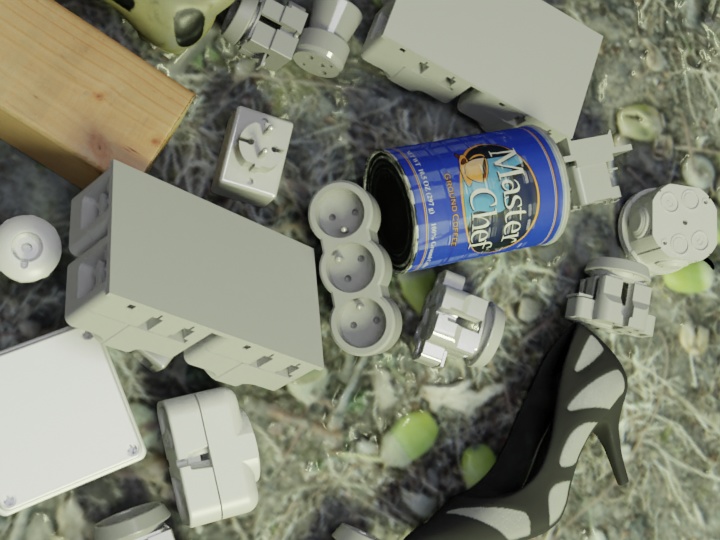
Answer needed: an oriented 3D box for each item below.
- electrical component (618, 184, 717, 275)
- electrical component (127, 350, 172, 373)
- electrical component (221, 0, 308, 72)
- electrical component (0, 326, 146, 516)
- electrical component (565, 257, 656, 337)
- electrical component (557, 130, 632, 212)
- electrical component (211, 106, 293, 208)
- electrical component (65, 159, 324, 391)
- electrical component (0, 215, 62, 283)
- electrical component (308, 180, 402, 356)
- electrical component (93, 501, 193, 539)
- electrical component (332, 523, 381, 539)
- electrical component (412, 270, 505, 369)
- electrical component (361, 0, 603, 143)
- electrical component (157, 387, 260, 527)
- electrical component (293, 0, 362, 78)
[{"bbox_3d":[0.279,-0.038,0.972,0.080,0.051,0.080,3,80,-18],"label":"electrical component"},{"bbox_3d":[-0.162,0.022,0.815,0.083,0.047,0.075,39,71,-9],"label":"electrical component"},{"bbox_3d":[-0.080,-0.198,0.881,0.055,0.048,0.066,25,74,-21],"label":"electrical component"},{"bbox_3d":[-0.225,0.105,0.775,0.109,0.056,0.108,-21,88,-21],"label":"electrical component"},{"bbox_3d":[0.222,0.022,0.940,0.078,0.058,0.057,15,79,-16],"label":"electrical component"},{"bbox_3d":[0.201,-0.087,0.959,0.081,0.042,0.063,-13,89,-19],"label":"electrical component"},{"bbox_3d":[-0.081,-0.093,0.846,0.047,0.077,0.065,16,76,-16],"label":"electrical component"},{"bbox_3d":[-0.118,0.011,0.776,0.186,0.060,0.105,24,47,-40],"label":"electrical component"},{"bbox_3d":[-0.244,-0.012,0.785,0.048,0.062,0.048,3,80,-18],"label":"electrical component"},{"bbox_3d":[0.000,0.000,0.864,0.052,0.074,0.138,-12,85,10],"label":"electrical component"},{"bbox_3d":[-0.160,0.204,0.781,0.078,0.058,0.057,-18,90,-20],"label":"electrical component"},{"bbox_3d":[-0.007,0.231,0.834,0.066,0.048,0.055,27,81,-13],"label":"electrical component"},{"bbox_3d":[0.083,0.047,0.889,0.057,0.058,0.078,21,75,-11],"label":"electrical component"},{"bbox_3d":[0.105,-0.191,0.928,0.186,0.060,0.105,26,71,-16],"label":"electrical component"},{"bbox_3d":[-0.112,0.138,0.809,0.059,0.054,0.095,-11,85,-20],"label":"electrical component"},{"bbox_3d":[-0.027,-0.195,0.898,0.045,0.045,0.055,24,75,-14],"label":"electrical component"}]
